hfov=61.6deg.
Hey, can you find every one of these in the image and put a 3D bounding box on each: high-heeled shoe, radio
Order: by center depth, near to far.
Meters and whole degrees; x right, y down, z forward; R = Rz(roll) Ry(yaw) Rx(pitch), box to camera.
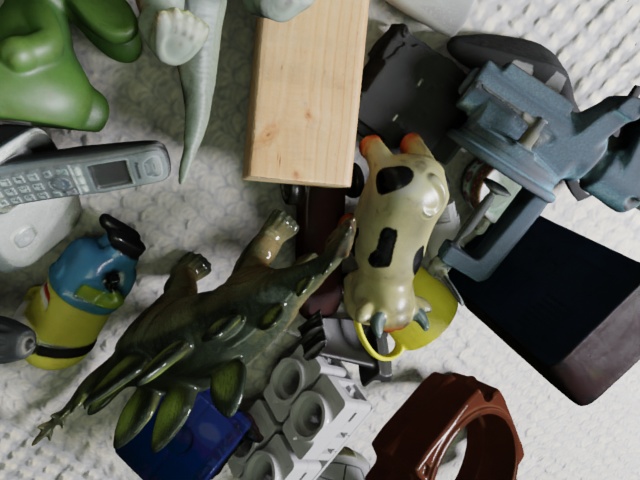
[{"bbox_3d":[0.239,0.054,0.576,0.131,0.230,0.073,-42,115,2],"label":"radio"},{"bbox_3d":[0.231,-0.129,0.589,0.249,0.086,0.145,14,125,-8],"label":"high-heeled shoe"}]

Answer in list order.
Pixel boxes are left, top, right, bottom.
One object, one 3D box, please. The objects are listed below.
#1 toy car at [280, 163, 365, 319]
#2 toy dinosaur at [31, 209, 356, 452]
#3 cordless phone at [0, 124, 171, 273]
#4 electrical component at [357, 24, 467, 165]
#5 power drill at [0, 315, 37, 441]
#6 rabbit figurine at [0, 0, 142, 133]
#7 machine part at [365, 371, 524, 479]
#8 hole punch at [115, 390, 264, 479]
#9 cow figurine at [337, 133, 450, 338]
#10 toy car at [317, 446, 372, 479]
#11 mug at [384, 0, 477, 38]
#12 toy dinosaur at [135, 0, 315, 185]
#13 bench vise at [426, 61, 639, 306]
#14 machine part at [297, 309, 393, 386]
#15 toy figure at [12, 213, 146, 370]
[{"bbox_3d":[-0.001,-0.002,0.600,0.089,0.053,0.201,-9,115,-19],"label":"toy car"},{"bbox_3d":[-0.142,0.102,0.536,0.471,0.198,0.105,-32,107,34],"label":"toy dinosaur"},{"bbox_3d":[-0.229,-0.044,0.501,0.184,0.089,0.146,-8,148,-11],"label":"cordless phone"},{"bbox_3d":[0.096,-0.139,0.560,0.134,0.058,0.115,29,106,-20],"label":"electrical component"},{"bbox_3d":[-0.386,0.149,0.544,0.232,0.086,0.207,13,122,7],"label":"power drill"},{"bbox_3d":[-0.234,-0.182,0.449,0.159,0.121,0.170,4,97,-16],"label":"rabbit figurine"},{"bbox_3d":[0.169,0.291,0.691,0.201,0.087,0.200,-39,117,-25],"label":"machine part"},{"bbox_3d":[-0.156,0.228,0.623,0.142,0.092,0.115,37,105,13],"label":"hole punch"},{"bbox_3d":[0.071,0.007,0.529,0.085,0.127,0.194,-1,127,-23],"label":"cow figurine"},{"bbox_3d":[0.020,0.330,0.724,0.162,0.109,0.103,21,82,-7],"label":"toy car"},{"bbox_3d":[0.093,-0.244,0.494,0.107,0.110,0.080,20,113,-4],"label":"mug"},{"bbox_3d":[-0.073,-0.255,0.385,0.131,0.192,0.404,11,125,-34],"label":"toy dinosaur"},{"bbox_3d":[0.200,-0.047,0.522,0.223,0.129,0.240,30,108,-10],"label":"bench vise"},{"bbox_3d":[0.036,0.124,0.634,0.138,0.084,0.039,23,148,-36],"label":"machine part"},{"bbox_3d":[-0.250,0.061,0.563,0.089,0.082,0.180,41,97,-20],"label":"toy figure"}]
